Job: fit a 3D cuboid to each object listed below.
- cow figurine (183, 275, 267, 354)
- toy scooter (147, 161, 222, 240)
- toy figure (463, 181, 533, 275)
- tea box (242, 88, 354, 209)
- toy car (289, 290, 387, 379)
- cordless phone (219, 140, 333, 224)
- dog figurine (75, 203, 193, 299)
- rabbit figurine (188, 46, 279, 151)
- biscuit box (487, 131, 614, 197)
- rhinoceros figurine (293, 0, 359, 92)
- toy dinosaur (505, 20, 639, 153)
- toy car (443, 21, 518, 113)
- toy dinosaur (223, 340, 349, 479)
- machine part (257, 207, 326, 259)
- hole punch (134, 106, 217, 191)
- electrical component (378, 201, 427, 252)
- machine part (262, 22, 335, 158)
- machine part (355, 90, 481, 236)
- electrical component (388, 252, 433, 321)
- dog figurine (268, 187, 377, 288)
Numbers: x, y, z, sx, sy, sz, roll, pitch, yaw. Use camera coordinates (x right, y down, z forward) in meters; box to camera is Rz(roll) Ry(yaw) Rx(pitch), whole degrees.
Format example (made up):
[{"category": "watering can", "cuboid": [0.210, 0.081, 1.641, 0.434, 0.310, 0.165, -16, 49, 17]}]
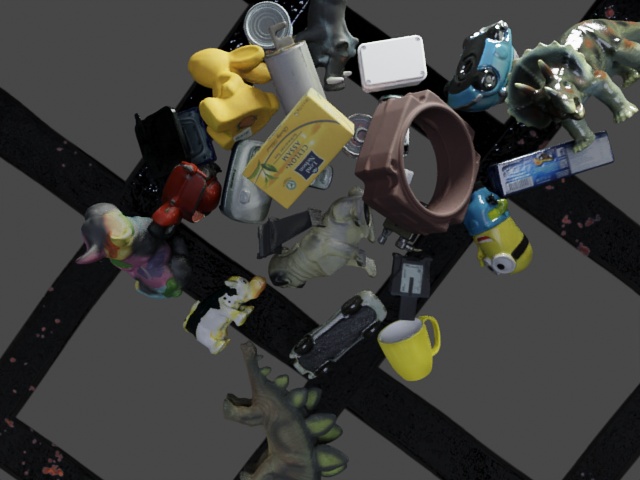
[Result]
[{"category": "cow figurine", "cuboid": [-0.173, 0.119, 0.986, 0.098, 0.068, 0.167, 36, 93, 5]}, {"category": "toy scooter", "cuboid": [-0.215, -0.085, 0.904, 0.075, 0.184, 0.135, 31, 122, 3]}, {"category": "toy figure", "cuboid": [0.311, -0.021, 0.955, 0.089, 0.082, 0.180, -27, 90, -1]}, {"category": "tea box", "cuboid": [-0.035, -0.146, 0.866, 0.098, 0.068, 0.169, 37, 112, -13]}, {"category": "toy car", "cuboid": [0.033, 0.175, 0.989, 0.202, 0.056, 0.073, -40, 98, 5]}, {"category": "cordless phone", "cuboid": [-0.077, -0.093, 0.960, 0.184, 0.089, 0.146, 12, 94, -4]}, {"category": "dog figurine", "cuboid": [-0.313, 0.026, 0.906, 0.108, 0.219, 0.191, -26, 92, 6]}, {"category": "rabbit figurine", "cuboid": [-0.160, -0.271, 0.936, 0.162, 0.121, 0.173, -37, 74, 1]}, {"category": "biscuit box", "cuboid": [0.404, -0.133, 0.953, 0.203, 0.063, 0.059, -17, 94, 3]}, {"category": "rhinoceros figurine", "cuboid": [0.015, -0.355, 0.929, 0.112, 0.073, 0.190, 7, 116, 16]}, {"category": "toy dinosaur", "cuboid": [0.442, -0.291, 0.885, 0.192, 0.131, 0.405, 44, 62, -6]}, {"category": "toy car", "cuboid": [0.293, -0.286, 0.934, 0.103, 0.109, 0.161, 23, 83, -24]}, {"category": "toy dinosaur", "cuboid": [-0.050, 0.396, 0.984, 0.199, 0.105, 0.470, -16, 98, -1]}, {"category": "machine part", "cuboid": [-0.056, -0.018, 0.935, 0.139, 0.039, 0.084, -21, 50, 30]}, {"category": "hole punch", "cuboid": [-0.259, -0.174, 0.965, 0.116, 0.092, 0.142, -15, 97, 33]}, {"category": "electrical component", "cuboid": [0.160, -0.025, 0.978, 0.078, 0.045, 0.102, 25, 92, 28]}, {"category": "machine part", "cuboid": [-0.032, -0.246, 0.923, 0.079, 0.079, 0.243, -22, 115, 3]}, {"category": "machine part", "cuboid": [0.167, -0.124, 0.882, 0.201, 0.087, 0.201, 30, 71, -33]}, {"category": "electrical component", "cuboid": [0.164, 0.084, 0.981, 0.075, 0.048, 0.119, 2, 94, 2]}, {"category": "dog figurine", "cuboid": [-0.003, -0.003, 0.964, 0.191, 0.121, 0.172, -5, 60, 19]}]
